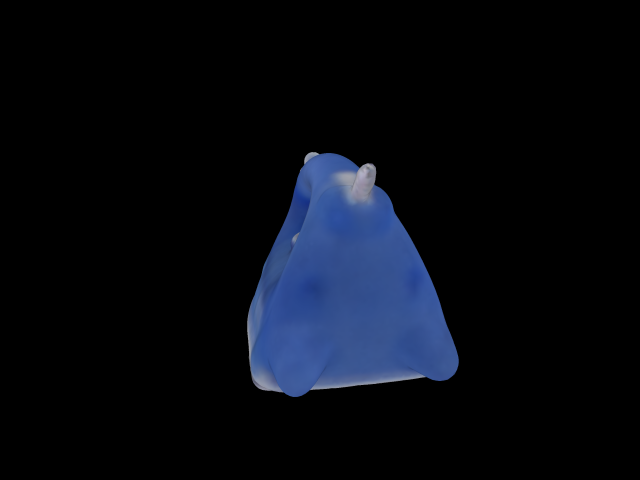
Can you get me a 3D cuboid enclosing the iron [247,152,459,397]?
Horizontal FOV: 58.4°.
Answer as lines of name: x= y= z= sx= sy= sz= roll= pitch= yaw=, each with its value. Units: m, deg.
iron: x=0.004 y=0.001 z=0.400 sx=0.119 sy=0.141 sz=0.258 roll=-3 pitch=16 yaw=-11
